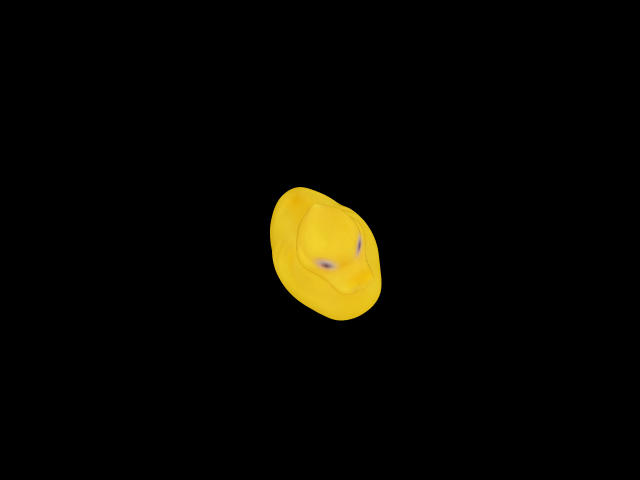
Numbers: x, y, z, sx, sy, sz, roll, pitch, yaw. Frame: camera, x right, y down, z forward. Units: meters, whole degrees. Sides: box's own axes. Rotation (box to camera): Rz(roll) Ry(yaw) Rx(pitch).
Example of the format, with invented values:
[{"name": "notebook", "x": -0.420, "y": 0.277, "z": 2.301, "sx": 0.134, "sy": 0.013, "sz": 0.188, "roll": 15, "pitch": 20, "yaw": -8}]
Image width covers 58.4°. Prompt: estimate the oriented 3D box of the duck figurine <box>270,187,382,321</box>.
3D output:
[{"name": "duck figurine", "x": 0.004, "y": 0.001, "z": 0.400, "sx": 0.077, "sy": 0.086, "sz": 0.104, "roll": -30, "pitch": 74, "yaw": -9}]
